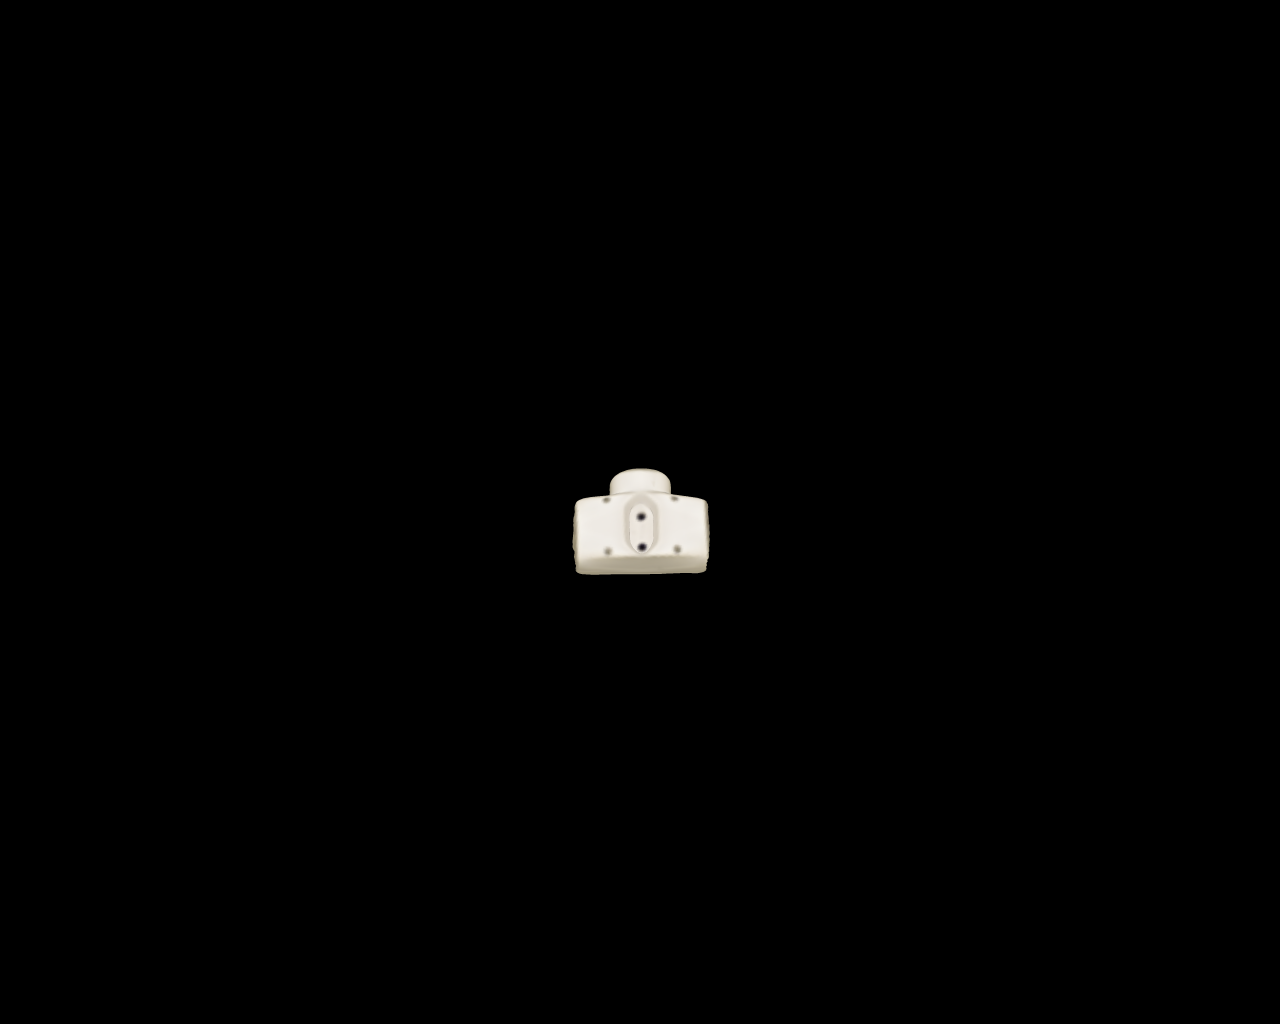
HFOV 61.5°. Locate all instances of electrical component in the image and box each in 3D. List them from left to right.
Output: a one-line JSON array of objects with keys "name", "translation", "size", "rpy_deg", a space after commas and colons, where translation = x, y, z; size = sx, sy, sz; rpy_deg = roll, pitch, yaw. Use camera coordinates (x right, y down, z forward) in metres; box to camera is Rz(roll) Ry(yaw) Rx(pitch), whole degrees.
[{"name": "electrical component", "translation": [0.001, -0.003, 0.650], "size": [0.077, 0.079, 0.043], "rpy_deg": [0, -21, 0]}]
